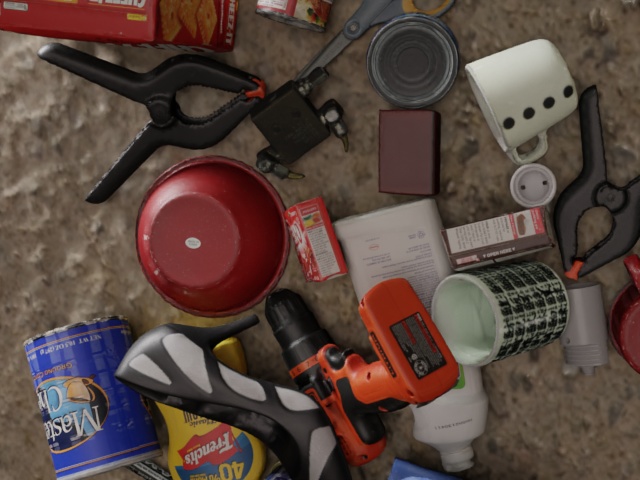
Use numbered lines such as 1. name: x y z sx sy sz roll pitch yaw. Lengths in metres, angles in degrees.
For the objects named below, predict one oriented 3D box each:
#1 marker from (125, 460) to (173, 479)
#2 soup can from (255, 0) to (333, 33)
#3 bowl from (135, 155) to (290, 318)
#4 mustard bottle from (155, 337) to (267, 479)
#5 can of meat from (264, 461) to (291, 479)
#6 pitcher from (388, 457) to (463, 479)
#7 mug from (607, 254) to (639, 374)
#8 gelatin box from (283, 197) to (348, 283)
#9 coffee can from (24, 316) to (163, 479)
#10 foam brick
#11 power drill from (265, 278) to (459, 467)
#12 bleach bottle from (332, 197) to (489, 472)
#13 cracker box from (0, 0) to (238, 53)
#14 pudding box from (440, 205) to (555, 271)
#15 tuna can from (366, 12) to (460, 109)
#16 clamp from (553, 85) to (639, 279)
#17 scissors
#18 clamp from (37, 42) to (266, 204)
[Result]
1. marker: -0.165 0.238 1.076 0.121 0.020 0.020 29 100 9
2. soup can: -0.015 -0.249 0.981 0.068 0.068 0.102 17 97 11
3. bowl: -0.113 -0.001 1.029 0.162 0.055 0.162 1 94 13
4. mustard bottle: -0.103 0.197 1.039 0.096 0.058 0.191 -13 92 6
5. can of meat: -0.040 0.272 1.019 0.057 0.084 0.102 17 97 12
6. pitcher: 0.163 0.282 0.946 0.243 0.149 0.145 13 96 8
7. mug: 0.295 0.067 0.928 0.093 0.081 0.117 -22 89 13
8. gelatin box: -0.007 0.001 0.987 0.030 0.089 0.073 -19 91 -10
9. coffee can: -0.219 0.154 1.029 0.103 0.102 0.140 -18 81 13
10. foam brick: 0.083 -0.080 0.980 0.051 0.053 0.078 1 93 12
11. power drill: 0.031 0.101 0.955 0.184 0.057 0.188 58 147 7
12. bleach bottle: 0.090 0.092 0.987 0.103 0.068 0.251 -14 93 12
13. cracker box: -0.181 -0.208 0.947 0.164 0.213 0.072 8 99 12
14. pudding box: 0.159 -0.001 0.938 0.090 0.113 0.039 -15 87 13
15. tuna can: 0.085 -0.163 0.973 0.086 0.033 0.086 2 107 8
16. clamp: 0.269 -0.041 0.948 0.120 0.039 0.171 18 104 16
17. scissors: 0.052 -0.194 0.997 0.096 0.016 0.202 33 101 8
18. clamp: -0.154 -0.117 1.028 0.210 0.036 0.164 -4 116 3
